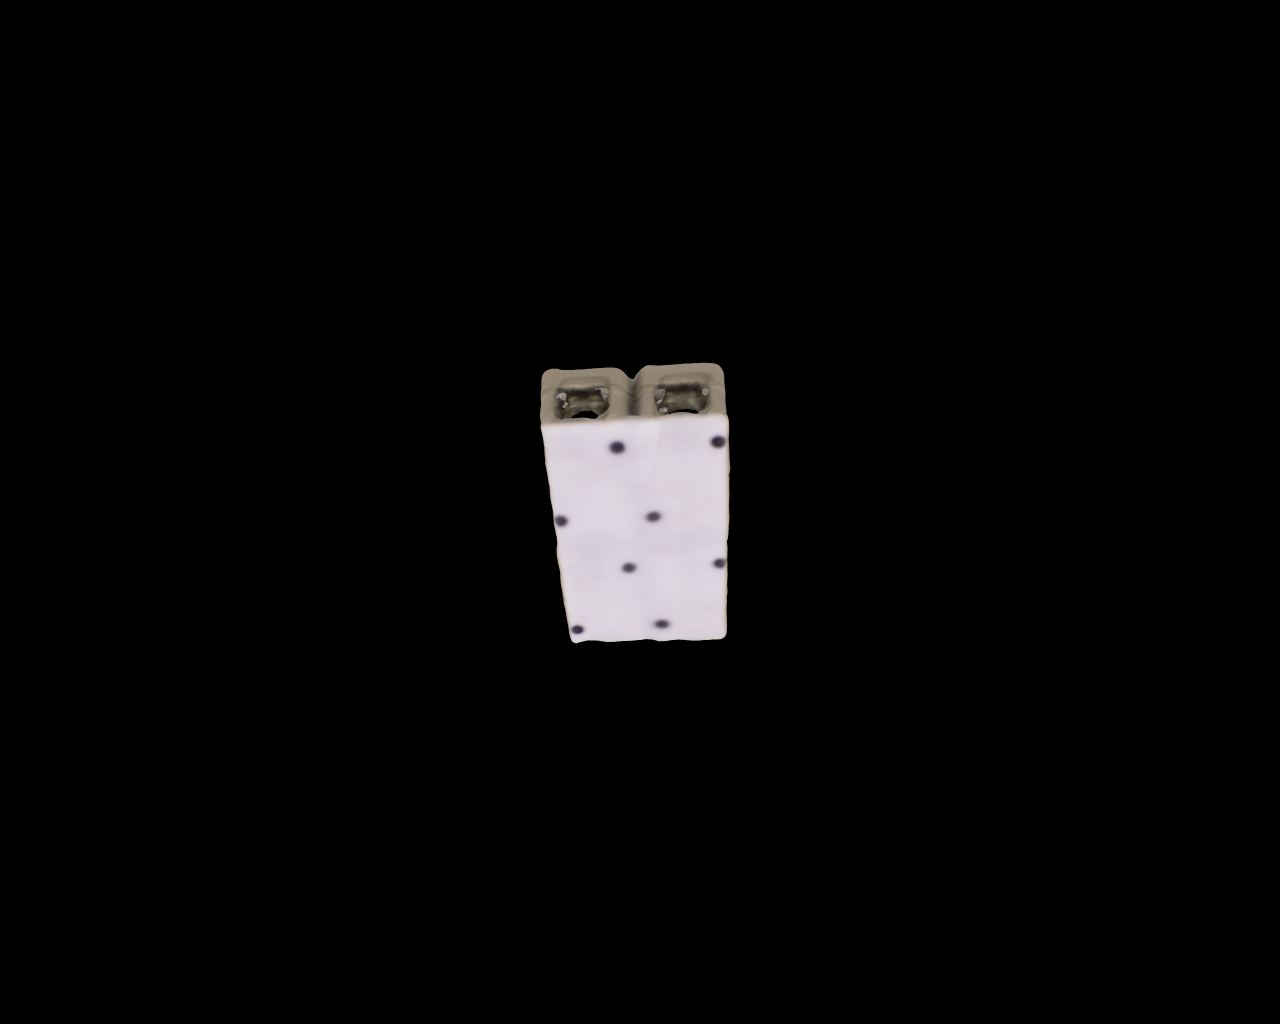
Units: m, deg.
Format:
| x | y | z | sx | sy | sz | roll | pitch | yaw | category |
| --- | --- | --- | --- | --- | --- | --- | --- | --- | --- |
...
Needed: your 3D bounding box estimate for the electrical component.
| x | y | z | sx | sy | sz | roll | pitch | yaw | category |
| --- | --- | --- | --- | --- | --- | --- | --- | --- | --- |
| 0.001 | -0.003 | 0.650 | 0.105 | 0.186 | 0.060 | -2 | 43 | 2 | electrical component |
